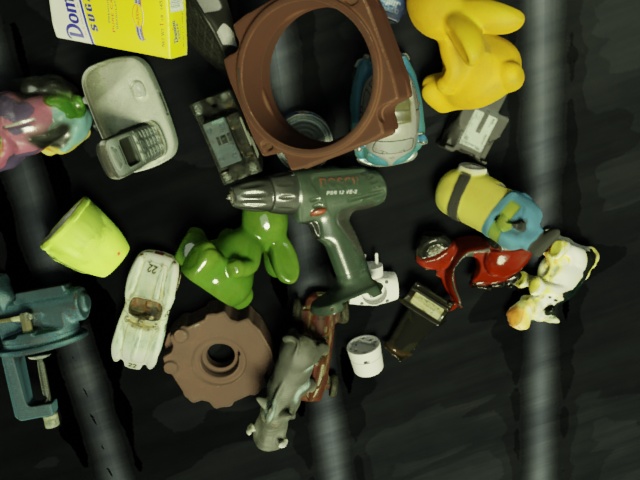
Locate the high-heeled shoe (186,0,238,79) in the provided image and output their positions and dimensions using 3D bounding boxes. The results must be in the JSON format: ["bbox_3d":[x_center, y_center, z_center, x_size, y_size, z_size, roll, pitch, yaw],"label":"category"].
[{"bbox_3d":[-0.131,-0.345,0.697,0.145,0.086,0.248,-45,128,-22],"label":"high-heeled shoe"}]

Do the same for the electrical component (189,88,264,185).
[{"bbox_3d":[-0.121,-0.140,0.714,0.058,0.134,0.114,-22,107,3],"label":"electrical component"}]

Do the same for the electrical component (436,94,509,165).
[{"bbox_3d":[0.228,-0.176,0.776,0.075,0.048,0.119,17,105,-10],"label":"electrical component"}]

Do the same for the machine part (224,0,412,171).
[{"bbox_3d":[-0.004,-0.201,0.663,0.201,0.087,0.201,-18,100,26],"label":"machine part"}]

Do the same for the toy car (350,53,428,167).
[{"bbox_3d":[0.097,-0.174,0.738,0.109,0.103,0.161,-5,110,-4],"label":"toy car"}]

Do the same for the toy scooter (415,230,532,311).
[{"bbox_3d":[0.240,0.046,0.835,0.184,0.075,0.135,-6,109,0],"label":"toy scooter"}]

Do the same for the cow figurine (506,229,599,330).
[{"bbox_3d":[0.371,0.075,0.862,0.098,0.068,0.167,19,106,-16],"label":"cow figurine"}]

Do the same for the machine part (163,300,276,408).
[{"bbox_3d":[-0.158,0.182,0.856,0.179,0.056,0.179,-2,109,-5],"label":"machine part"}]

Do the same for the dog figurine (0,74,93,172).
[{"bbox_3d":[-0.398,-0.130,0.651,0.192,0.219,0.108,-13,112,0],"label":"dog figurine"}]

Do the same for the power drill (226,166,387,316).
[{"bbox_3d":[-0.002,-0.002,0.756,0.232,0.086,0.207,-17,91,-25],"label":"power drill"}]

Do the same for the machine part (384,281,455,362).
[{"bbox_3d":[0.151,0.133,0.858,0.084,0.039,0.138,27,118,6],"label":"machine part"}]

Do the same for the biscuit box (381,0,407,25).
[{"bbox_3d":[0.017,-0.341,0.698,0.203,0.063,0.059,16,105,-10],"label":"biscuit box"}]

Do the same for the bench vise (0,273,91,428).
[{"bbox_3d":[-0.441,0.163,0.787,0.224,0.129,0.240,-11,95,-13],"label":"bench vise"}]

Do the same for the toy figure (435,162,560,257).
[{"bbox_3d":[0.246,-0.042,0.764,0.089,0.082,0.180,-41,63,-10],"label":"toy figure"}]

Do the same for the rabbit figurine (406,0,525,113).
[{"bbox_3d":[0.173,-0.250,0.679,0.122,0.162,0.173,-41,114,3],"label":"rabbit figurine"}]

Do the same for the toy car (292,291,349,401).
[{"bbox_3d":[-0.007,0.178,0.870,0.089,0.053,0.202,5,106,-9],"label":"toy car"}]

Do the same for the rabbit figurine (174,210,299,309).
[{"bbox_3d":[-0.100,0.010,0.777,0.159,0.121,0.170,40,86,-19],"label":"rabbit figurine"}]

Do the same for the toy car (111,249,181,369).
[{"bbox_3d":[-0.267,0.111,0.823,0.073,0.056,0.201,16,105,-10],"label":"toy car"}]

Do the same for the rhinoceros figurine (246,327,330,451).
[{"bbox_3d":[-0.048,0.226,0.807,0.073,0.112,0.190,22,103,7],"label":"rhinoceros figurine"}]

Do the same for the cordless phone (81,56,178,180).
[{"bbox_3d":[-0.255,-0.150,0.673,0.089,0.184,0.146,-15,109,5],"label":"cordless phone"}]
